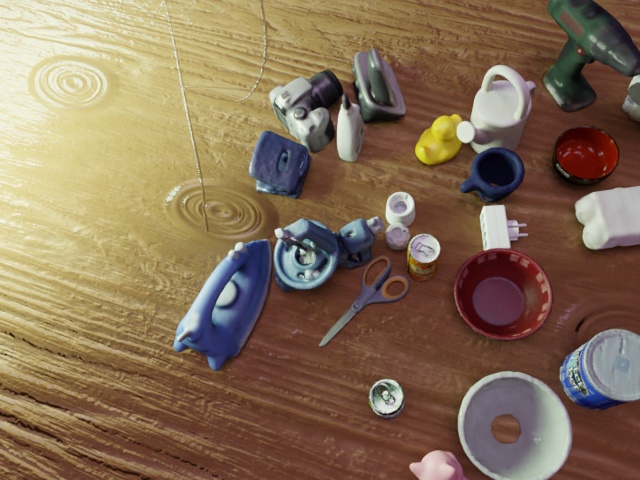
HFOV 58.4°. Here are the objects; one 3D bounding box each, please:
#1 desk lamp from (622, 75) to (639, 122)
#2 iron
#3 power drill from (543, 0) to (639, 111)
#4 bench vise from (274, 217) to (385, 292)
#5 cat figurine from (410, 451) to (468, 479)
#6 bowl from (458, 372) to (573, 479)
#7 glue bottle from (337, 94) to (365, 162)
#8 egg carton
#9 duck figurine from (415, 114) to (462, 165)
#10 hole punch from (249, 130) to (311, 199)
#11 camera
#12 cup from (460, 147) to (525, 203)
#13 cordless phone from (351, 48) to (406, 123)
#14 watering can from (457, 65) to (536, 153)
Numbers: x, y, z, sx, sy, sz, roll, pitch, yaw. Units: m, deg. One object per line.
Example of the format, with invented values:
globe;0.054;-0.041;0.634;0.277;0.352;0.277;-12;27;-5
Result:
desk lamp;0.618;-0.290;1.008;0.117;0.214;0.203;26;74;16
iron;-0.165;0.087;0.998;0.118;0.141;0.258;22;73;15
power drill;0.485;-0.334;1.045;0.075;0.208;0.229;-24;68;-2
bench vise;0.001;-0.005;0.971;0.207;0.220;0.121;-41;69;-9
cat figurine;0.198;0.363;0.856;0.127;0.118;0.067;36;77;19
bowl;0.298;0.294;0.894;0.167;0.075;0.167;-2;68;6
glue bottle;0.055;-0.219;1.074;0.037;0.173;0.078;15;71;13
egg carton;0.528;-0.038;0.999;0.150;0.069;0.107;-8;68;4
duck figurine;0.229;-0.198;1.091;0.104;0.086;0.077;-37;69;-8
hole punch;-0.075;-0.147;1.106;0.101;0.091;0.109;11;71;12
camera;-0.014;-0.275;1.143;0.137;0.101;0.143;-37;69;-8
cup;0.304;-0.101;1.038;0.118;0.095;0.091;-26;68;-3
cordless phone;0.109;-0.325;1.102;0.094;0.185;0.147;-16;67;1
watering can;0.323;-0.232;1.033;0.100;0.194;0.173;26;74;16
